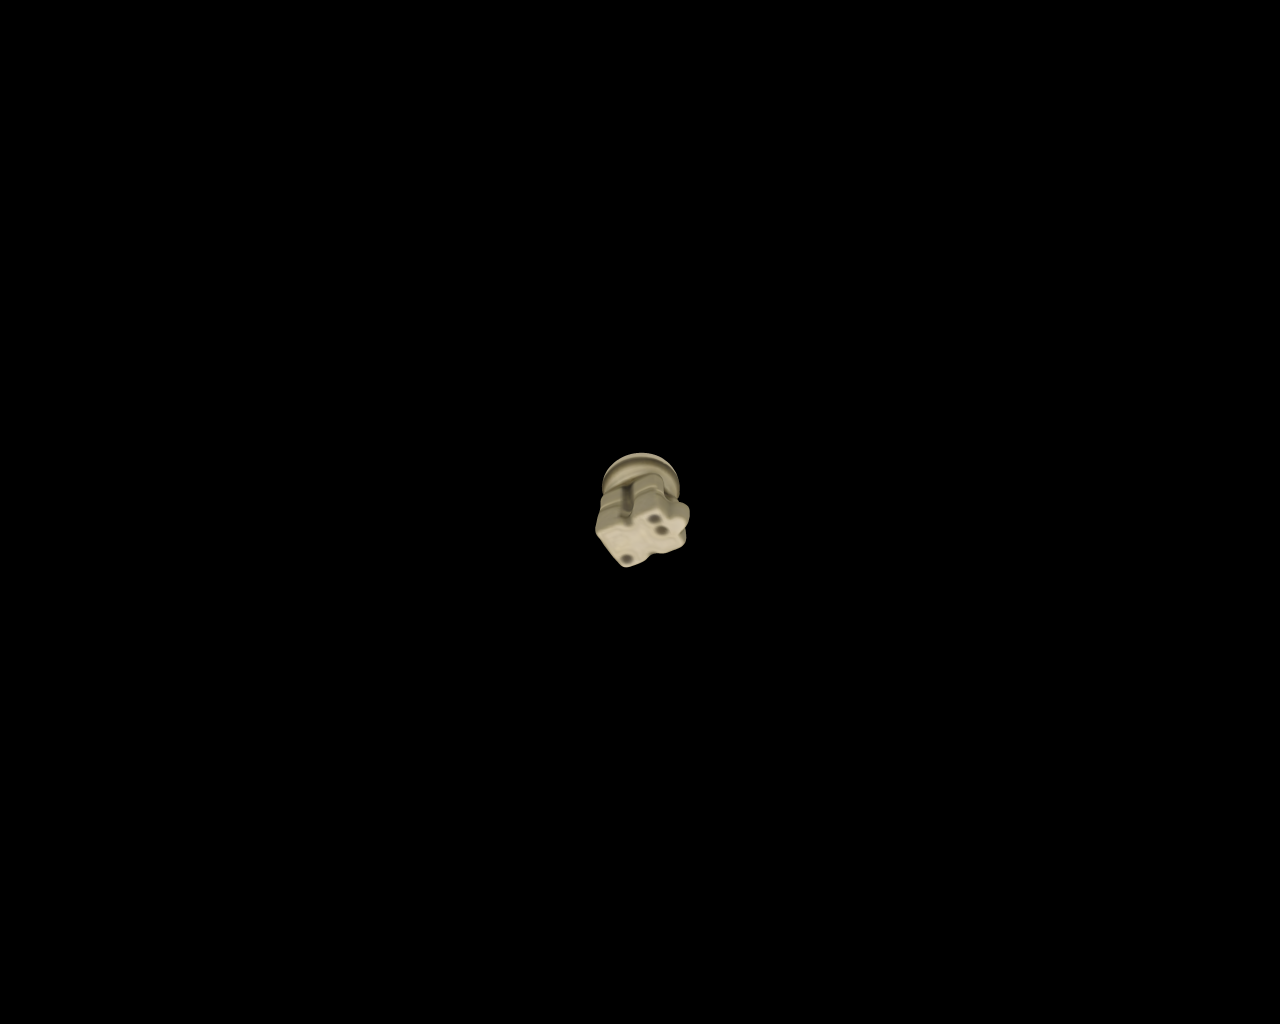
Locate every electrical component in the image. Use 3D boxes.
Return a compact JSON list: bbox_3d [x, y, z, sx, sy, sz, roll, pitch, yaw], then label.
[{"bbox_3d":[0.001,-0.003,0.650,0.066,0.048,0.055,-22,38,18],"label":"electrical component"}]
